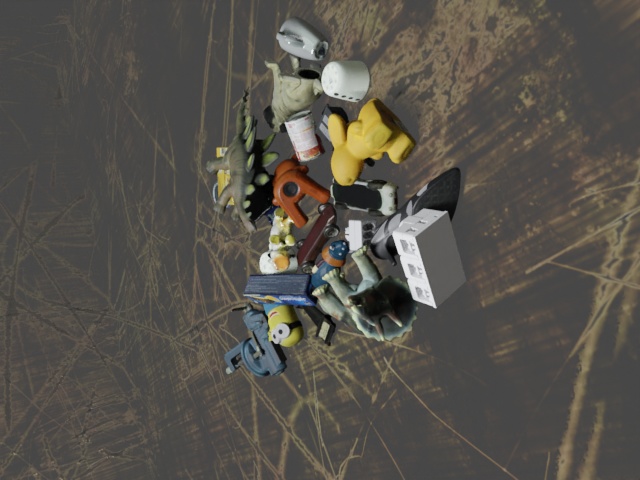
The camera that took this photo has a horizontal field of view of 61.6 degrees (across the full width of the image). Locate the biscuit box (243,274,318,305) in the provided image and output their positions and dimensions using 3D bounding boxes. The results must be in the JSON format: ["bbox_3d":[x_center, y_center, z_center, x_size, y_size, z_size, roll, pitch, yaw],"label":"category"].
[{"bbox_3d":[-0.097,0.127,1.374,0.203,0.059,0.063,-3,58,35],"label":"biscuit box"}]

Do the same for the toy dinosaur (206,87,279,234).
[{"bbox_3d":[-0.197,-0.213,1.398,0.198,0.105,0.472,-39,49,29],"label":"toy dinosaur"}]

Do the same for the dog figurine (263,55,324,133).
[{"bbox_3d":[-0.059,-0.328,1.300,0.172,0.121,0.190,51,147,40],"label":"dog figurine"}]

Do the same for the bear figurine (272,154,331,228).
[{"bbox_3d":[-0.057,-0.128,1.308,0.120,0.132,0.196,-46,12,10],"label":"bear figurine"}]

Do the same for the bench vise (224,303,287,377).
[{"bbox_3d":[-0.202,0.306,1.545,0.240,0.129,0.223,-38,84,29],"label":"bench vise"}]

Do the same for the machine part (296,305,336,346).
[{"bbox_3d":[-0.008,0.197,1.354,0.139,0.039,0.084,42,136,39],"label":"machine part"}]

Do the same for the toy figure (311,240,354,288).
[{"bbox_3d":[0.025,0.052,1.259,0.058,0.064,0.154,52,132,31],"label":"toy figure"}]

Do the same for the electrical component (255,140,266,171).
[{"bbox_3d":[-0.178,-0.230,1.507,0.078,0.045,0.102,160,105,-82],"label":"electrical component"}]

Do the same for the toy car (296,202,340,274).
[{"bbox_3d":[-0.003,-0.004,1.298,0.202,0.053,0.089,-57,31,39],"label":"toy car"}]

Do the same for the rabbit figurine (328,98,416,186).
[{"bbox_3d":[0.077,-0.193,1.078,0.173,0.122,0.162,-52,57,28],"label":"rabbit figurine"}]

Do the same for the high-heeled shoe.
[{"bbox_3d":[0.183,-0.053,1.052,0.248,0.086,0.145,-55,19,20],"label":"high-heeled shoe"}]

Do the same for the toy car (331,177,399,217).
[{"bbox_3d":[0.092,-0.096,1.155,0.202,0.056,0.073,17,115,53],"label":"toy car"}]

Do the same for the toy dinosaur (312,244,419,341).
[{"bbox_3d":[0.089,0.141,1.130,0.192,0.131,0.404,54,166,12],"label":"toy dinosaur"}]

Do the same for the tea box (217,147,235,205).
[{"bbox_3d":[-0.254,-0.190,1.590,0.098,0.068,0.169,14,108,52],"label":"tea box"}]

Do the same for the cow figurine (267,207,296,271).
[{"bbox_3d":[-0.101,0.010,1.382,0.098,0.068,0.167,120,160,-63],"label":"cow figurine"}]

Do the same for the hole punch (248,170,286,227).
[{"bbox_3d":[-0.140,-0.108,1.454,0.116,0.092,0.142,-43,55,18],"label":"hole punch"}]

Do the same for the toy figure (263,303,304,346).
[{"bbox_3d":[-0.100,0.197,1.442,0.082,0.089,0.180,117,141,-49],"label":"toy figure"}]

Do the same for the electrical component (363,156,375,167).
[{"bbox_3d":[0.094,-0.202,1.160,0.094,0.021,0.063,52,133,36],"label":"electrical component"}]

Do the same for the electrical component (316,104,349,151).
[{"bbox_3d":[0.028,-0.265,1.218,0.119,0.048,0.074,58,137,28],"label":"electrical component"}]

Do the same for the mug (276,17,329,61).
[{"bbox_3d":[-0.039,-0.457,1.233,0.107,0.109,0.080,37,119,28],"label":"mug"}]
